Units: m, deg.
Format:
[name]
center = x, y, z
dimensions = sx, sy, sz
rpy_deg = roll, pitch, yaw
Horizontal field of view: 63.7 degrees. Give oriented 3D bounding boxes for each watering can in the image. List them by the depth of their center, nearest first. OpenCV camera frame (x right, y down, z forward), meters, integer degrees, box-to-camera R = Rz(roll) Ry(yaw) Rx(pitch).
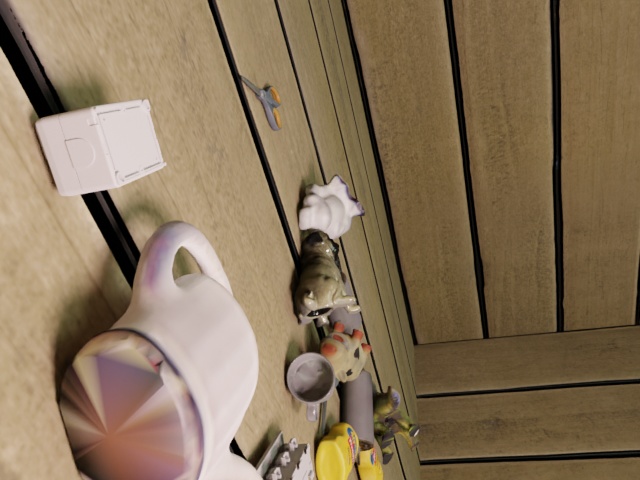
[watering can]
center = -0.109, 0.158, 0.465
dimensions = 0.104, 0.345, 0.227
rpy_deg = -9, 10, 14

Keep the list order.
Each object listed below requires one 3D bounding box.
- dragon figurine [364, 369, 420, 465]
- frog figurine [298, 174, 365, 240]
[dragon figurine]
center = 0.146, 0.422, 1.341
dimensions = 0.123, 0.401, 0.247
rpy_deg = -22, 40, -17
[frog figurine]
center = 0.003, -0.058, 1.150
dimensions = 0.123, 0.135, 0.162
rpy_deg = 5, 34, 47
